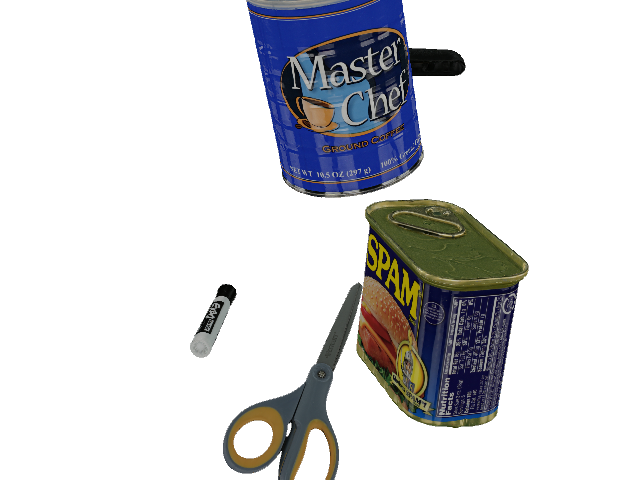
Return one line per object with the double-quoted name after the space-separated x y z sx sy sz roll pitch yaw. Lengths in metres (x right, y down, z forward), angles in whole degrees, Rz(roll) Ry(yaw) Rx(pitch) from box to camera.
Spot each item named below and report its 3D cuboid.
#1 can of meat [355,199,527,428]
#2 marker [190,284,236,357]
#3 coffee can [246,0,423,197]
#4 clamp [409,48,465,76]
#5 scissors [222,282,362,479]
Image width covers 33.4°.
0.058 0.036 0.549 0.057 0.084 0.102 -4 24 -19 "can of meat"
-0.099 0.073 1.002 0.020 0.020 0.121 0 23 8 "marker"
0.011 -0.115 0.723 0.103 0.140 0.103 -9 30 5 "coffee can"
0.038 -0.154 0.933 0.120 0.172 0.039 -40 -23 -20 "clamp"
-0.020 0.110 0.829 0.096 0.201 0.016 10 -36 -6 "scissors"
